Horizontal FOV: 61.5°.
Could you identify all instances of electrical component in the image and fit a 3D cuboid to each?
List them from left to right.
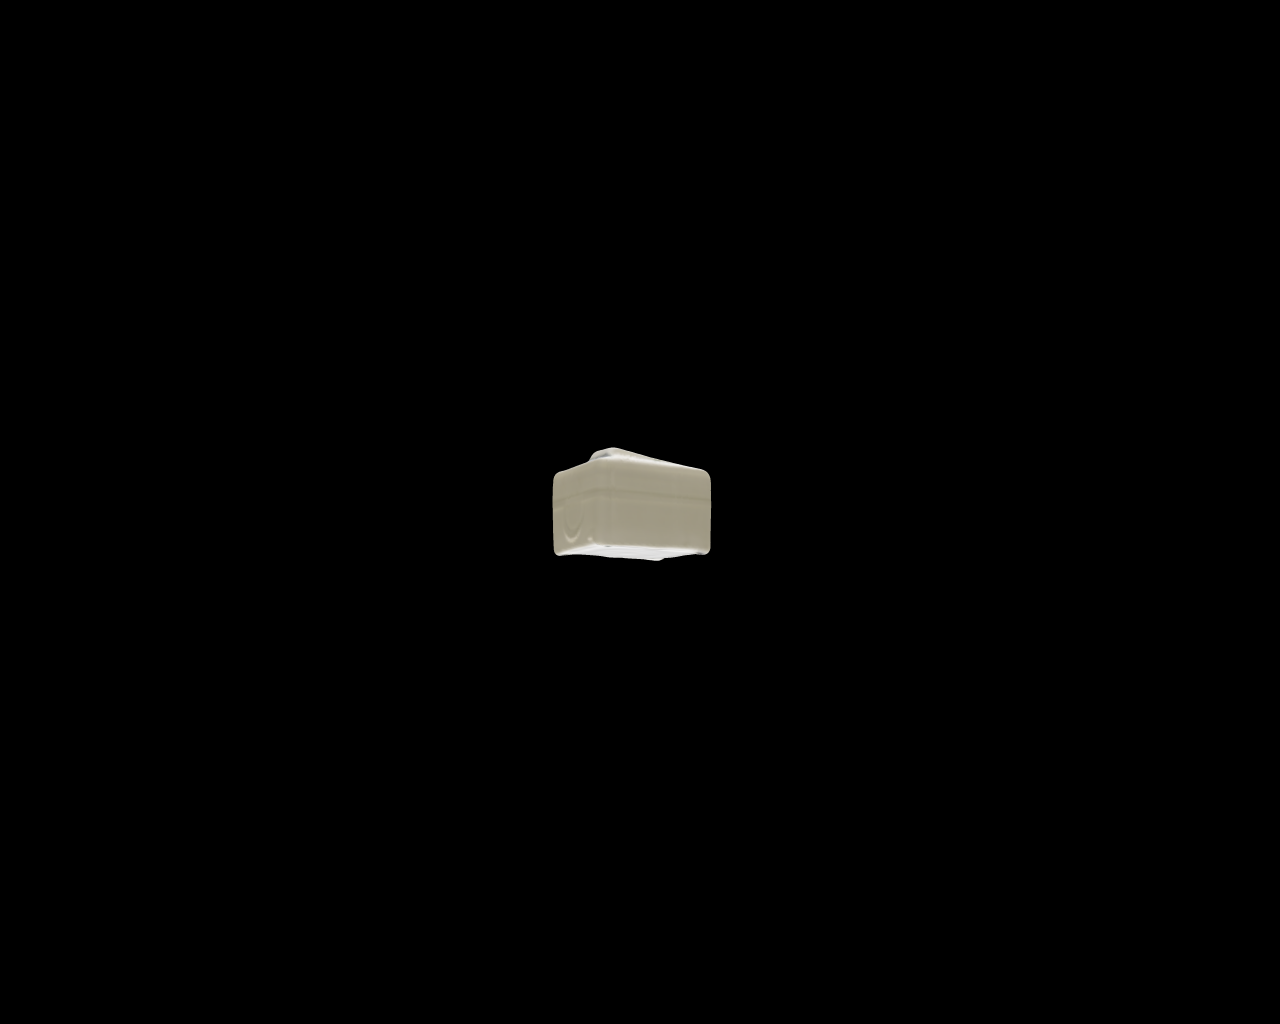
[{"bbox_3d":[0.001,-0.003,0.650,0.096,0.061,0.061,5,-10,-32],"label":"electrical component"}]
